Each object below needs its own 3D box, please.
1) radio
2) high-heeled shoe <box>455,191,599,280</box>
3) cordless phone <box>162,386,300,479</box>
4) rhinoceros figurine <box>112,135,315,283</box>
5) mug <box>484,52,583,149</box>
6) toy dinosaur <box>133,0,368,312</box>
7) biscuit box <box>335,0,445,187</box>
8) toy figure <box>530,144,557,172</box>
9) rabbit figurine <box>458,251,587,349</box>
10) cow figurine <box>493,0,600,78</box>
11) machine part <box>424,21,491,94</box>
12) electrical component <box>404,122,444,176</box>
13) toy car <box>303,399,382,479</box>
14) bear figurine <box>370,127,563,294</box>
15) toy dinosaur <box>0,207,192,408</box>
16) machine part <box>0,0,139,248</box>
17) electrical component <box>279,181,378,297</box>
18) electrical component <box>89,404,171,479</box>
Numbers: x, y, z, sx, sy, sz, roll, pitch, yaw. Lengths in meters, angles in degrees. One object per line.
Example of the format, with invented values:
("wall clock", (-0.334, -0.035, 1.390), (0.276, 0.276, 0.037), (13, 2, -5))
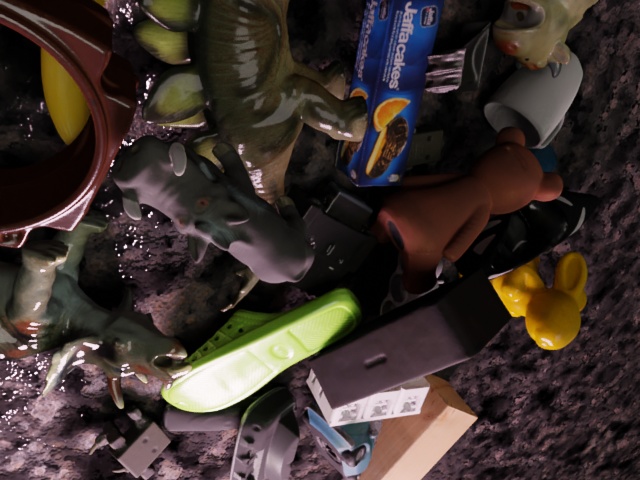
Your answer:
("radio", (0.104, 0.119, 0.645), (0.131, 0.073, 0.229), (-20, 170, -48))
("high-heeled shoe", (0.284, -0.014, 0.700), (0.249, 0.145, 0.086), (-25, 92, -4))
("cordless phone", (-0.128, 0.277, 0.748), (0.184, 0.089, 0.146), (6, 117, -16))
("rhinoceros figurine", (-0.085, -0.021, 0.452), (0.073, 0.112, 0.190), (-36, 133, 18))
("mug", (0.271, -0.169, 0.652), (0.109, 0.081, 0.107), (40, 89, -32))
("toy dinosaur", (-0.062, -0.136, 0.503), (0.199, 0.105, 0.470), (-10, 117, -9))
("biscuit box", (0.070, -0.159, 0.573), (0.063, 0.059, 0.202), (-4, 120, -24))
("toy figure", (0.238, -0.072, 0.708), (0.154, 0.058, 0.064), (-35, 146, -5))
("rabbit figurine", (0.306, 0.087, 0.768), (0.162, 0.173, 0.121), (-20, 122, -8))
("cow figurine", (0.263, -0.266, 0.581), (0.195, 0.086, 0.127), (-40, 129, -10))
("machine part", (0.152, -0.190, 0.573), (0.139, 0.039, 0.084), (-38, 147, -51))
("electrical component", (0.120, -0.113, 0.649), (0.063, 0.021, 0.093), (-13, 123, -18))
("toy car", (0.048, 0.287, 0.814), (0.103, 0.109, 0.161), (-38, 139, -22))
("bear figurine", (0.169, -0.040, 0.636), (0.196, 0.120, 0.131), (-26, 155, -12))
("toy dinosaur", (-0.325, 0.063, 0.492), (0.405, 0.131, 0.192), (8, 115, -23))
("machine part", (-0.251, -0.097, 0.382), (0.201, 0.087, 0.201), (17, 123, -37))
("electrical component", (-0.001, -0.002, 0.638), (0.115, 0.058, 0.134), (24, 107, -37))
("electrical component", (-0.244, 0.265, 0.696), (0.078, 0.045, 0.102), (-52, 136, -26))
